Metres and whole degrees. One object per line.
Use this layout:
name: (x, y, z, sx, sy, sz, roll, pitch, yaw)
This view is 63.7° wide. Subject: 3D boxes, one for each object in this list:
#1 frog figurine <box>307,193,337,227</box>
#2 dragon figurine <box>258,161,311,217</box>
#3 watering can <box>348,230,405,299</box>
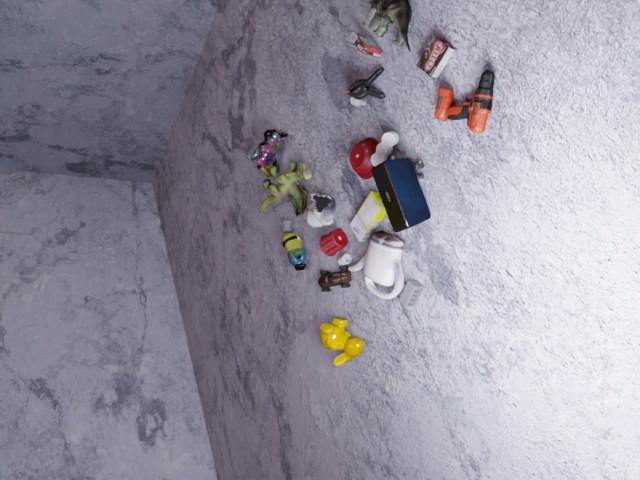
frog figurine: (0.007, -0.108, 2.141, 0.124, 0.155, 0.139, -26, 56, -24)
dragon figurine: (-0.152, -0.210, 2.377, 0.122, 0.402, 0.247, -3, 46, -40)
watering can: (0.198, 0.073, 1.834, 0.104, 0.222, 0.351, 7, 12, -27)
